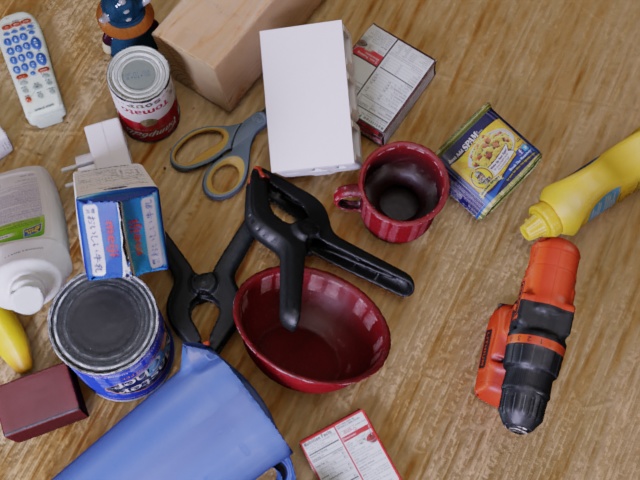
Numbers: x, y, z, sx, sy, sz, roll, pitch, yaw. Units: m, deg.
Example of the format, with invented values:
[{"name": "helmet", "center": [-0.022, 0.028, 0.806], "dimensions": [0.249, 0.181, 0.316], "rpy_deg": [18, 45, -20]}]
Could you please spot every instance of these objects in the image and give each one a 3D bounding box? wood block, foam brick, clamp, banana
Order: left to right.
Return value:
[{"name": "banana", "center": [-0.371, 0.068, 1.101], "dimensions": [0.198, 0.037, 0.069], "rpy_deg": [25, 92, 9]}, {"name": "foam brick", "center": [-0.277, 0.162, 1.060], "dimensions": [0.078, 0.053, 0.051], "rpy_deg": [-20, 74, -8]}, {"name": "clamp", "center": [-0.110, 0.043, 1.109], "dimensions": [0.120, 0.039, 0.171], "rpy_deg": [-13, 69, 0]}, {"name": "wood block", "center": [-0.079, -0.259, 1.177], "dimensions": [0.090, 0.091, 0.206], "rpy_deg": [32, 74, 19]}, {"name": "clamp", "center": [-0.007, 0.001, 1.106], "dimensions": [0.164, 0.036, 0.210], "rpy_deg": [-7, 49, -33]}]

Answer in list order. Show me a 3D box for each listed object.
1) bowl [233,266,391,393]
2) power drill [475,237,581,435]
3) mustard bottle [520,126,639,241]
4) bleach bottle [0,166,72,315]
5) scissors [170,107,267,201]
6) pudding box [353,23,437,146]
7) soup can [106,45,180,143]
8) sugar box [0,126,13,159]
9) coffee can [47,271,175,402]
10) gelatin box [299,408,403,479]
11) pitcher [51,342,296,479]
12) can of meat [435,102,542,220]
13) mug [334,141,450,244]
[{"name": "bowl", "center": [-0.014, 0.099, 1.062], "dimensions": [0.162, 0.055, 0.162], "rpy_deg": [13, 39, -11]}, {"name": "power drill", "center": [0.194, 0.107, 1.015], "dimensions": [0.057, 0.188, 0.184], "rpy_deg": [18, 71, 3]}, {"name": "mustard bottle", "center": [0.291, -0.056, 1.118], "dimensions": [0.191, 0.096, 0.058], "rpy_deg": [-32, 77, -11]}, {"name": "bleach bottle", "center": [-0.292, 0.006, 1.022], "dimensions": [0.102, 0.251, 0.068], "rpy_deg": [-21, 118, -7]}, {"name": "scissors", "center": [-0.065, -0.112, 1.173], "dimensions": [0.201, 0.016, 0.096], "rpy_deg": [-24, 75, -9]}, {"name": "pudding box", "center": [0.063, -0.173, 1.184], "dimensions": [0.090, 0.039, 0.113], "rpy_deg": [33, 77, 11]}, {"name": "soup can", "center": [-0.187, -0.155, 1.140], "dimensions": [0.068, 0.102, 0.068], "rpy_deg": [0, 71, -2]}, {"name": "sugar box", "center": [-0.428, -0.085, 1.144], "dimensions": [0.176, 0.048, 0.093], "rpy_deg": [-37, 76, -16]}, {"name": "coffee can", "center": [-0.199, 0.095, 1.037], "dimensions": [0.103, 0.140, 0.103], "rpy_deg": [0, 72, -1]}, {"name": "gelatin box", "center": [0.031, 0.222, 1.057], "dimensions": [0.073, 0.030, 0.089], "rpy_deg": [-27, 74, -8]}, {"name": "pitcher", "center": [-0.149, 0.228, 1.009], "dimensions": [0.242, 0.145, 0.149], "rpy_deg": [-38, 61, -8]}, {"name": "can of meat", "center": [0.176, -0.083, 1.146], "dimensions": [0.084, 0.057, 0.102], "rpy_deg": [43, 77, 10]}, {"name": "mug", "center": [0.072, -0.045, 1.118], "dimensions": [0.117, 0.081, 0.093], "rpy_deg": [-5, 72, -3]}]
